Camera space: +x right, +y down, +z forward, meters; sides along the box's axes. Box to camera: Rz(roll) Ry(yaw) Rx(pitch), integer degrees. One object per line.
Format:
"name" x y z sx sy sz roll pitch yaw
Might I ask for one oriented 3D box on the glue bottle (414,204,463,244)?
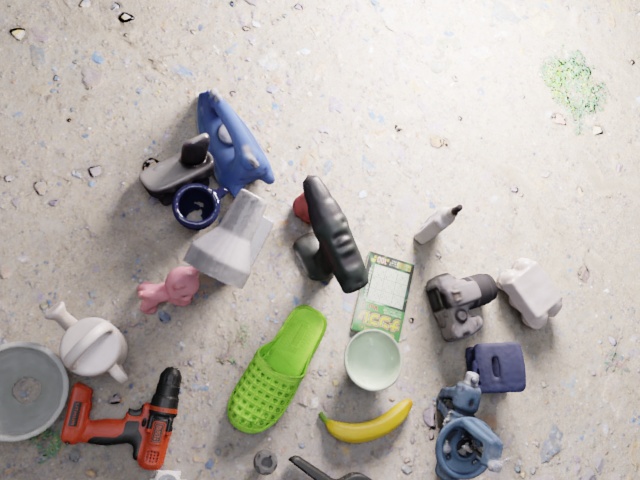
"glue bottle" 0.259 -0.043 1.216 0.037 0.173 0.078 43 71 1

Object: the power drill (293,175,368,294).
"power drill" 0.010 0.004 1.126 0.076 0.208 0.229 -26 83 -18

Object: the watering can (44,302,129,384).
"watering can" -0.401 0.182 0.989 0.173 0.194 0.101 24 71 -6

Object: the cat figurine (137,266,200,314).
"cat figurine" -0.282 0.090 1.082 0.128 0.117 0.067 -14 79 -16

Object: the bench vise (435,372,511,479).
"bench vise" 0.278 0.359 1.089 0.122 0.219 0.207 -3 76 -14

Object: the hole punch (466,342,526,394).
"hole punch" 0.367 0.271 1.202 0.101 0.091 0.108 0 75 -13

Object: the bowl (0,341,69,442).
"bowl" -0.521 0.264 1.002 0.168 0.074 0.167 3 75 -12

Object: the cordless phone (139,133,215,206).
"cordless phone" -0.277 -0.151 1.112 0.148 0.185 0.094 -33 84 -19

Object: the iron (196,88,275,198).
"iron" -0.188 -0.224 1.176 0.119 0.141 0.258 -27 83 -18

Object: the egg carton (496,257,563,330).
"egg carton" 0.467 0.118 1.277 0.107 0.069 0.150 -34 85 -19

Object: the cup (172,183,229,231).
"cup" -0.237 -0.063 1.146 0.118 0.095 0.091 -34 85 -19

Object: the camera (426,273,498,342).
"camera" 0.317 0.131 1.222 0.137 0.100 0.143 -14 79 -16

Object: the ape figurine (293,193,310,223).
"ape figurine" -0.016 -0.079 1.204 0.076 0.092 0.078 11 73 -10

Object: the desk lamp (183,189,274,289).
"desk lamp" -0.164 -0.001 1.084 0.118 0.213 0.203 27 71 -5
